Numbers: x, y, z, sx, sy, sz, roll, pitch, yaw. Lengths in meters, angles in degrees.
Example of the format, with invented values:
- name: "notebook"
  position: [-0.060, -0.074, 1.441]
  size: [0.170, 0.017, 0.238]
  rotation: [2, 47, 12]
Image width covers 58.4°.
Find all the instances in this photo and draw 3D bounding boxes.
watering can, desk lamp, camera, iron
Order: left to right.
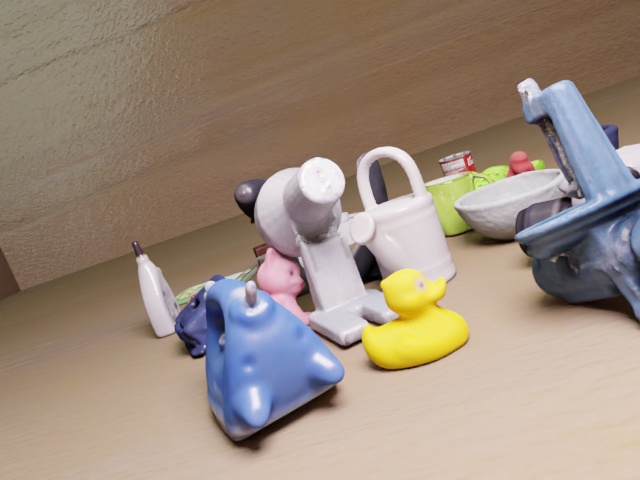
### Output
- name: "iron"
  position: [-0.082, 0.099, 0.593]
  size: [0.119, 0.141, 0.257]
  rotation: [-24, 11, -23]
- name: "desk lamp"
  position: [0.007, 0.003, 0.731]
  size: [0.118, 0.214, 0.202]
  rotation: [-23, 10, -18]
- name: "watering can"
  position: [0.105, -0.029, 0.765]
  size: [0.100, 0.194, 0.173]
  rotation: [-16, 10, 20]
- name: "camera"
  position: [0.306, -0.033, 0.665]
  size: [0.136, 0.101, 0.143]
  rotation: [-11, 13, 41]

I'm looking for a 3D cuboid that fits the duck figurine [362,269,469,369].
- name: "duck figurine"
  position: [0.086, 0.073, 0.567]
  size: [0.104, 0.086, 0.077]
  rotation: [-19, 10, 4]

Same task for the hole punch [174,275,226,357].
- name: "hole punch"
  position: [-0.170, 0.110, 0.854]
  size: [0.101, 0.091, 0.108]
  rotation: [-23, 10, -20]

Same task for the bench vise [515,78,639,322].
- name: "bench vise"
  position: [0.249, -0.043, 0.483]
  size: [0.122, 0.220, 0.206]
  rotation: [-27, 12, -33]

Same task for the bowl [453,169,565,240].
- name: "bowl"
  position: [0.288, -0.045, 0.846]
  size: [0.167, 0.075, 0.167]
  rotation: [-19, 10, 4]

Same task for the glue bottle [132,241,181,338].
- name: "glue bottle"
  position: [-0.294, 0.082, 1.012]
  size: [0.037, 0.173, 0.078]
  rotation: [-19, 10, 5]

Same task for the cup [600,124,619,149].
- name: "cup"
  position: [0.444, -0.133, 0.957]
  size: [0.092, 0.095, 0.117]
  rotation: [-25, 11, -29]

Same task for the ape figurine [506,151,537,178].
- name: "ape figurine"
  position: [0.361, -0.112, 1.021]
  size: [0.077, 0.092, 0.076]
  rotation: [-18, 10, 11]

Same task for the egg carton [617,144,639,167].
- name: "egg carton"
  position: [0.440, -0.090, 0.807]
  size: [0.150, 0.069, 0.107]
  rotation: [-24, 10, -21]

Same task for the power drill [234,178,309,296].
- name: "power drill"
  position: [-0.076, -0.008, 0.971]
  size: [0.075, 0.208, 0.229]
  rotation: [-19, 10, 5]

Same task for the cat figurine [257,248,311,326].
- name: "cat figurine"
  position: [-0.064, 0.071, 0.777]
  size: [0.067, 0.118, 0.128]
  rotation: [-11, 13, 40]

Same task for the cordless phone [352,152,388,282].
- name: "cordless phone"
  position: [0.076, -0.038, 0.901]
  size: [0.094, 0.185, 0.148]
  rotation: [-14, 11, 29]
